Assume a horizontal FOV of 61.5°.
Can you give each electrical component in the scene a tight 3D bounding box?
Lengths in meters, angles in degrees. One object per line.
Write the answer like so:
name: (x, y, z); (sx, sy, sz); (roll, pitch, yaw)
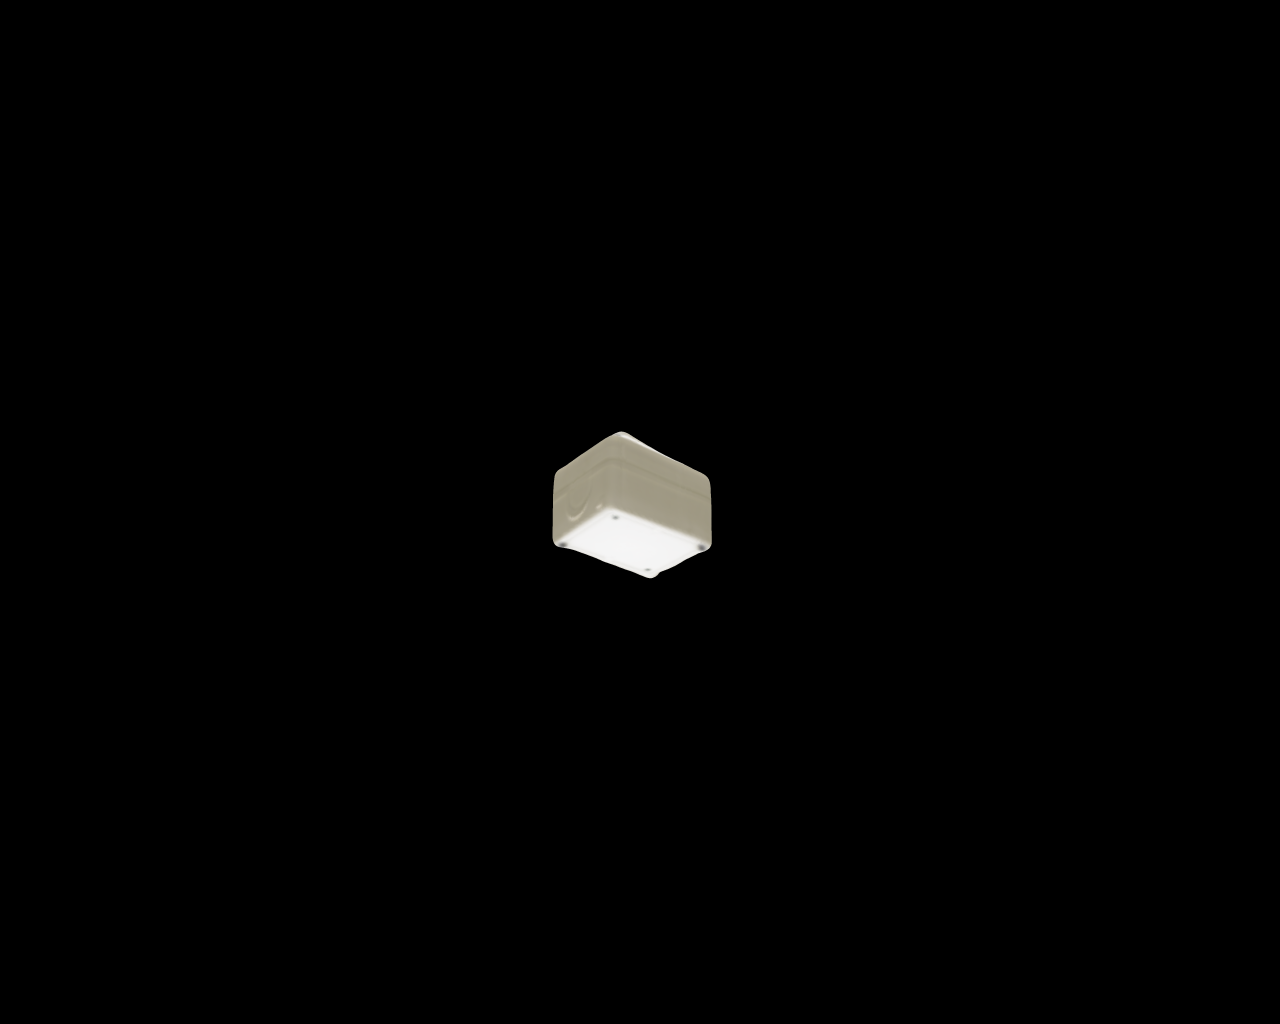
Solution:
electrical component: (0.001, -0.003, 0.650); (0.096, 0.061, 0.061); (22, -36, -34)
